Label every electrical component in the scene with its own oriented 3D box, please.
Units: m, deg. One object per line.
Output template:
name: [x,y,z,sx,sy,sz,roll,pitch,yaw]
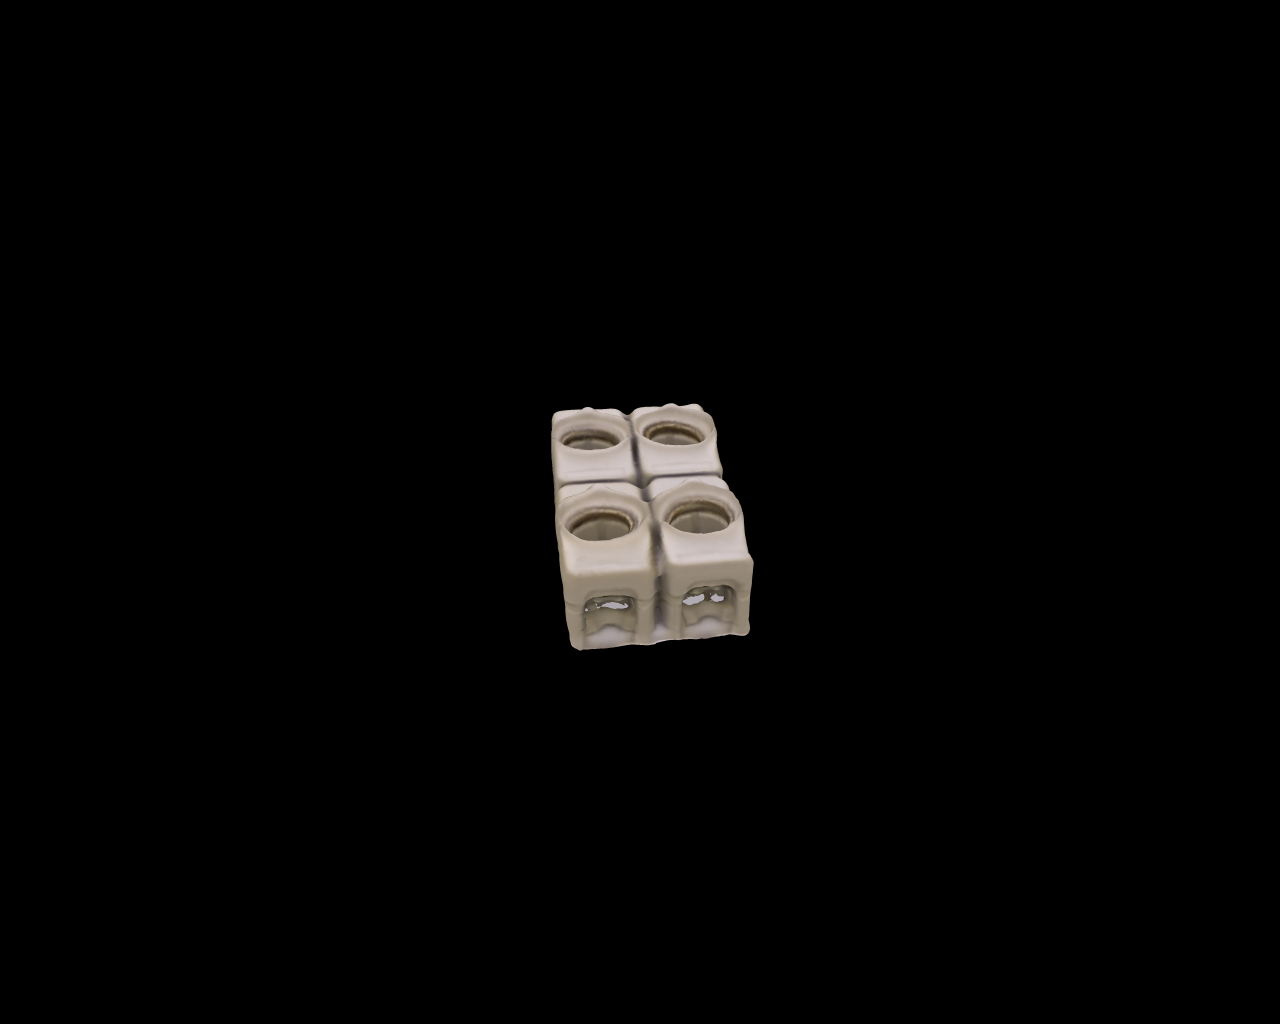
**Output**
electrical component: [0.001,-0.003,0.650,0.105,0.060,0.186,-3,34,-5]
